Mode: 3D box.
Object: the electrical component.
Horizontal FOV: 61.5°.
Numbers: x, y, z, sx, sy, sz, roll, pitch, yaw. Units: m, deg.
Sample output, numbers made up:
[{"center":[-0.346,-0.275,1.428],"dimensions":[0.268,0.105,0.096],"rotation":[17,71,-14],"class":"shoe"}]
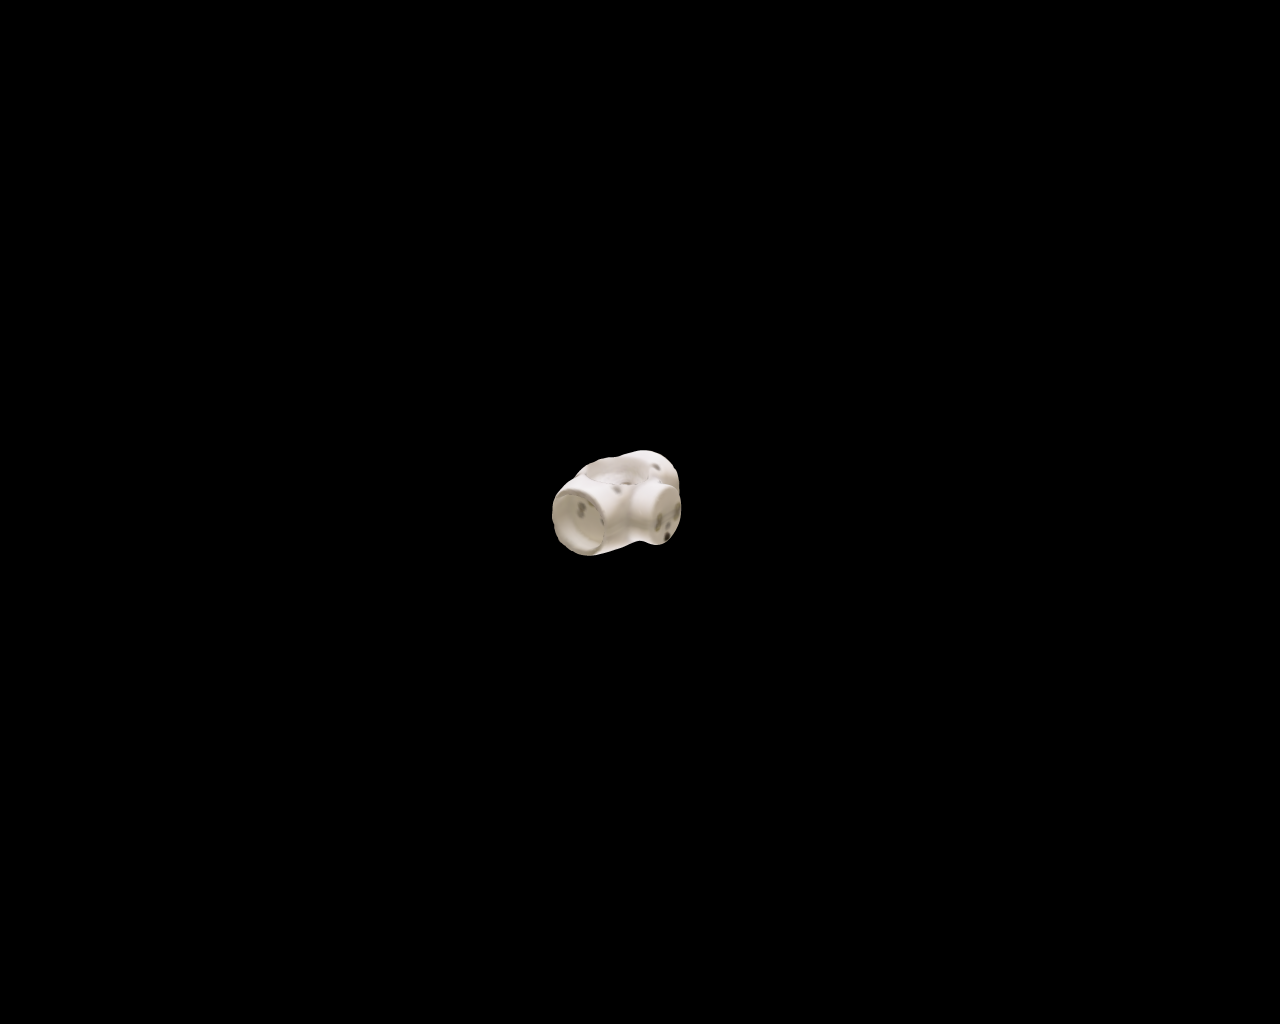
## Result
[{"center":[0.001,-0.003,0.650],"dimensions":[0.079,0.044,0.077],"rotation":[17,29,32],"class":"electrical component"}]
